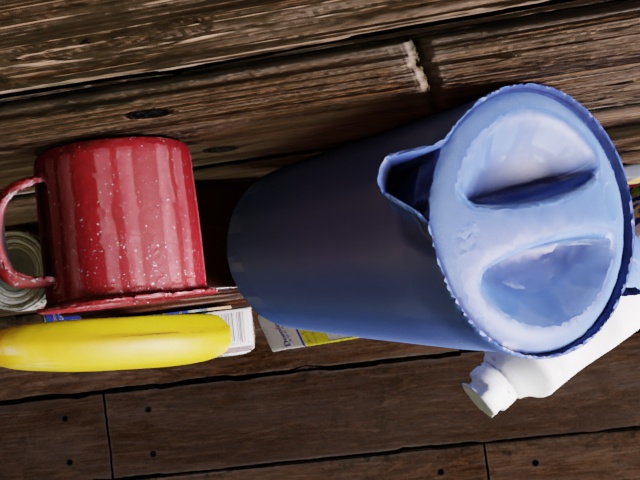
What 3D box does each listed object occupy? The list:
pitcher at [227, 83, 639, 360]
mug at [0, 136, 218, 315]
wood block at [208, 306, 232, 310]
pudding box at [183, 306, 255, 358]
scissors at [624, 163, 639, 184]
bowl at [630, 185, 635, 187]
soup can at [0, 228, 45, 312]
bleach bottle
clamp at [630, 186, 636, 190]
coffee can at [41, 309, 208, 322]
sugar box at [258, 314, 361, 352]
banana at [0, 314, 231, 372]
[{"bbox_3d":[0.055,0.001,0.614,0.144,0.149,0.243,-35,-165,-28],"label":"pitcher"},{"bbox_3d":[-0.113,-0.006,0.547,0.117,0.081,0.093,-5,176,-33],"label":"mug"},{"bbox_3d":[-0.200,0.050,1.181,0.091,0.090,0.205,-10,175,32],"label":"wood block"},{"bbox_3d":[-0.118,0.079,0.873,0.113,0.039,0.090,-4,176,-18],"label":"pudding box"},{"bbox_3d":[0.245,-0.055,0.970,0.202,0.016,0.096,-7,176,6],"label":"scissors"},{"bbox_3d":[0.353,-0.035,1.167,0.162,0.055,0.162,-7,176,-1],"label":"bowl"},{"bbox_3d":[-0.233,0.025,0.895,0.068,0.068,0.102,-8,177,13],"label":"soup can"},{"bbox_3d":[0.192,0.019,0.666,0.250,0.068,0.103,-40,-173,-10],"label":"bleach bottle"},{"bbox_3d":[0.263,-0.022,0.817,0.210,0.036,0.164,-26,153,5],"label":"clamp"},{"bbox_3d":[-0.185,0.044,1.016,0.140,0.103,0.103,-7,176,2],"label":"coffee can"},{"bbox_3d":[0.025,0.054,0.930,0.093,0.048,0.177,-27,-173,-32],"label":"sugar box"},{"bbox_3d":[-0.136,0.073,0.747,0.197,0.037,0.070,0,170,-37],"label":"banana"}]
